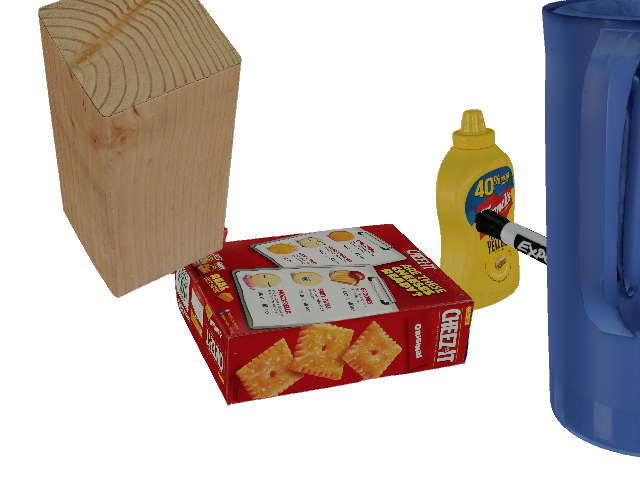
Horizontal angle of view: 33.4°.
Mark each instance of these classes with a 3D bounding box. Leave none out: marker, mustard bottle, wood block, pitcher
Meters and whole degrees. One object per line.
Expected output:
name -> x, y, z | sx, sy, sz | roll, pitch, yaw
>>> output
marker -> 0.158, 0.006, 0.762 | 0.020, 0.020, 0.121 | 0, 23, -45
mustard bottle -> 0.154, -0.034, 1.053 | 0.096, 0.191, 0.058 | -21, 23, -39
wood block -> -0.117, -0.063, 0.694 | 0.090, 0.090, 0.206 | -25, -25, -22
pitcher -> 0.177, -0.008, 0.569 | 0.149, 0.243, 0.145 | -5, 18, -12

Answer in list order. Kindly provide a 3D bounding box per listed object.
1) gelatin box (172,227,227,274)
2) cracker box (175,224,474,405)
gelatin box -> -0.149, -0.007, 1.055 | 0.089, 0.030, 0.073 | 28, 34, 31
cracker box -> -0.002, 0.057, 0.917 | 0.213, 0.072, 0.164 | -6, 27, -21
